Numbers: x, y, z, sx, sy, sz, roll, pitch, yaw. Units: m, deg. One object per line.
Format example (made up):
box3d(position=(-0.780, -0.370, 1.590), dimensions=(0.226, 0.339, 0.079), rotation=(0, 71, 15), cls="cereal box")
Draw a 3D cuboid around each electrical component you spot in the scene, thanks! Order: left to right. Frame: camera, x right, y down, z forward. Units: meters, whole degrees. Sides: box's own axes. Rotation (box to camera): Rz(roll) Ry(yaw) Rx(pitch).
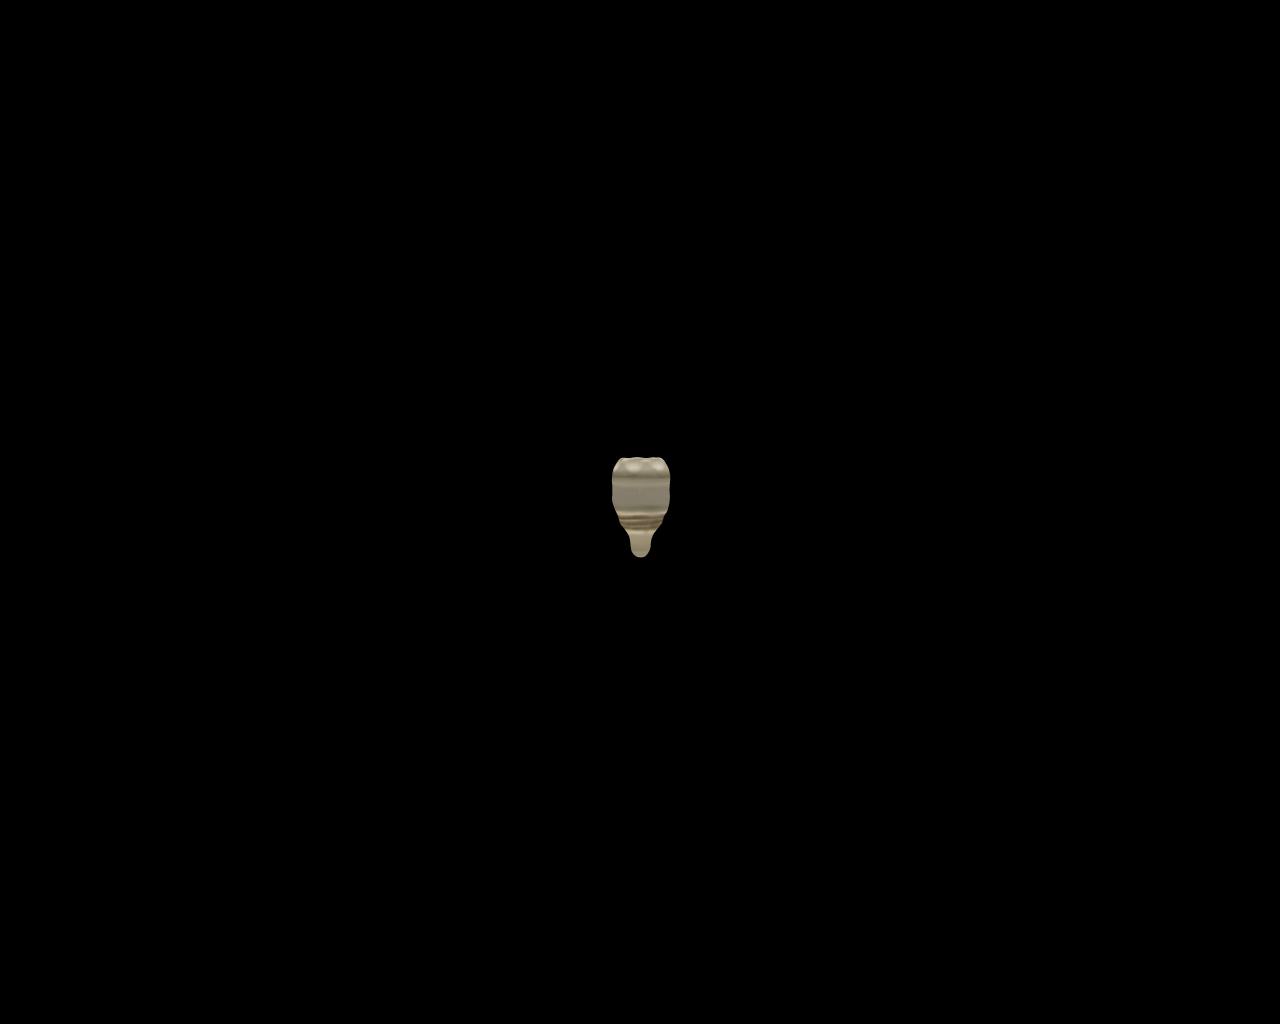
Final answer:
box3d(position=(0.001, -0.003, 0.650), dimensions=(0.035, 0.061, 0.035), rotation=(0, 3, 0), cls="electrical component")
